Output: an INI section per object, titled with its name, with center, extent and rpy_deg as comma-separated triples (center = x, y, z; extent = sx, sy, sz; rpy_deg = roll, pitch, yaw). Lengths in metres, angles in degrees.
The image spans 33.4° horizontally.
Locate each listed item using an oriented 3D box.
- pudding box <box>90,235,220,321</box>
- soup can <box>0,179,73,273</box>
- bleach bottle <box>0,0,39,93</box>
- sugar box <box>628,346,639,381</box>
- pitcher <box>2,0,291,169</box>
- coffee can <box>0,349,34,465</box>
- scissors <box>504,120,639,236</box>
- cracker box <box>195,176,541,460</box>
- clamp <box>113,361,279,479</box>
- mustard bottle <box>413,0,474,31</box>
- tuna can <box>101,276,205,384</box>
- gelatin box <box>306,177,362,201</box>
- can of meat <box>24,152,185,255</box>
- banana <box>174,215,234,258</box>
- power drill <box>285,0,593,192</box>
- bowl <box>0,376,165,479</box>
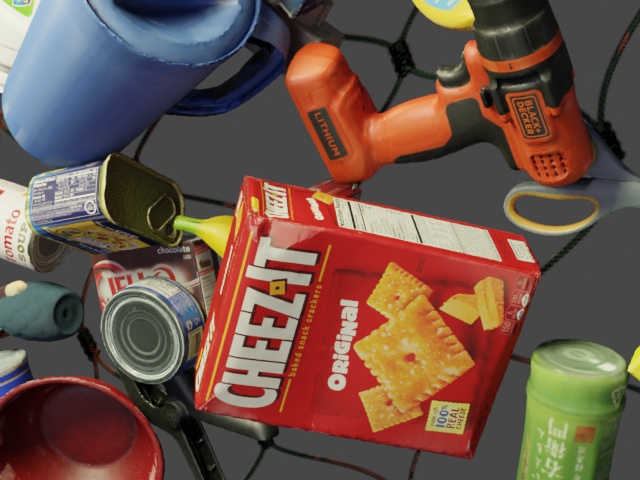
[pudding box]
center = -0.137, 0.043, 0.915
extent = 0.114, 0.039, 0.090
rpy_deg = -5, 102, 27
[soup can]
center = -0.276, -0.016, 0.949
extent = 0.102, 0.068, 0.068
rpy_deg = 18, 112, 20
[bleach bottle]
center = -0.242, -0.242, 0.870
extent = 0.103, 0.068, 0.251
rpy_deg = 26, 117, 18
[sugar box]
center = 0.308, 0.106, 0.715
extent = 0.176, 0.048, 0.093
rpy_deg = 39, 118, 7
[pitcher]
center = -0.142, -0.135, 0.782
extent = 0.149, 0.144, 0.243
rpy_deg = 59, 146, 0
[coffee can]
center = -0.306, 0.186, 1.002
extent = 0.103, 0.102, 0.140
rpy_deg = -10, 101, 28
[scissors]
center = 0.221, -0.049, 0.727
extent = 0.202, 0.016, 0.096
rpy_deg = -8, 101, 27
[cracker box]
center = 0.031, 0.060, 0.768
extent = 0.213, 0.072, 0.164
rpy_deg = 12, 114, -11
[clamp]
center = -0.119, 0.157, 0.940
extent = 0.172, 0.039, 0.120
rpy_deg = 36, 119, 21
[mustard bottle]
center = 0.094, -0.201, 0.720
extent = 0.096, 0.058, 0.191
rpy_deg = -37, 87, 31
[tuna can]
center = -0.138, 0.075, 0.882
extent = 0.086, 0.033, 0.086
rpy_deg = 8, 109, 25
[gelatin box]
center = -0.005, 0.001, 0.818
extent = 0.030, 0.073, 0.089
rpy_deg = 24, 114, 19
[can of meat]
center = -0.172, -0.025, 0.856
extent = 0.084, 0.102, 0.057
rpy_deg = -9, 71, 28
[banana]
center = -0.046, 0.056, 0.870
extent = 0.070, 0.037, 0.198
rpy_deg = -17, 106, 30
[power drill]
center = 0.074, -0.107, 0.712
extent = 0.188, 0.057, 0.184
rpy_deg = -4, 128, 33
[bowl]
center = -0.212, 0.179, 0.943
extent = 0.162, 0.055, 0.162
rpy_deg = 2, 113, 5
